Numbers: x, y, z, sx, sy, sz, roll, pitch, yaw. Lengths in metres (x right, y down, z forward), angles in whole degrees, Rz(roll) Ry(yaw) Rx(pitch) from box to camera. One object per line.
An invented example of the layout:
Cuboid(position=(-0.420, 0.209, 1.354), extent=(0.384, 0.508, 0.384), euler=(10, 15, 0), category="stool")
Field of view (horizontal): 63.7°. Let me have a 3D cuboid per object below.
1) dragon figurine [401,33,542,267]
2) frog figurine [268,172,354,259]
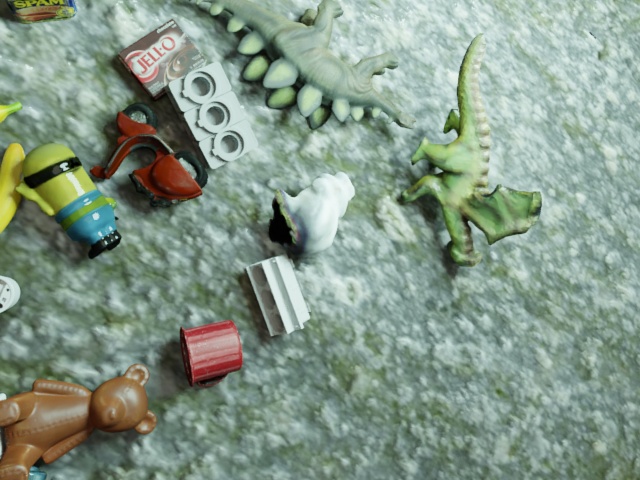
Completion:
Cuboid(position=(0.277, -0.111, 0.880), extent=(0.123, 0.400, 0.246), euler=(-24, 53, -32), category="dragon figurine")
Cuboid(position=(0.003, -0.044, 0.879), extent=(0.161, 0.124, 0.134), euler=(-20, 124, -27), category="frog figurine")
